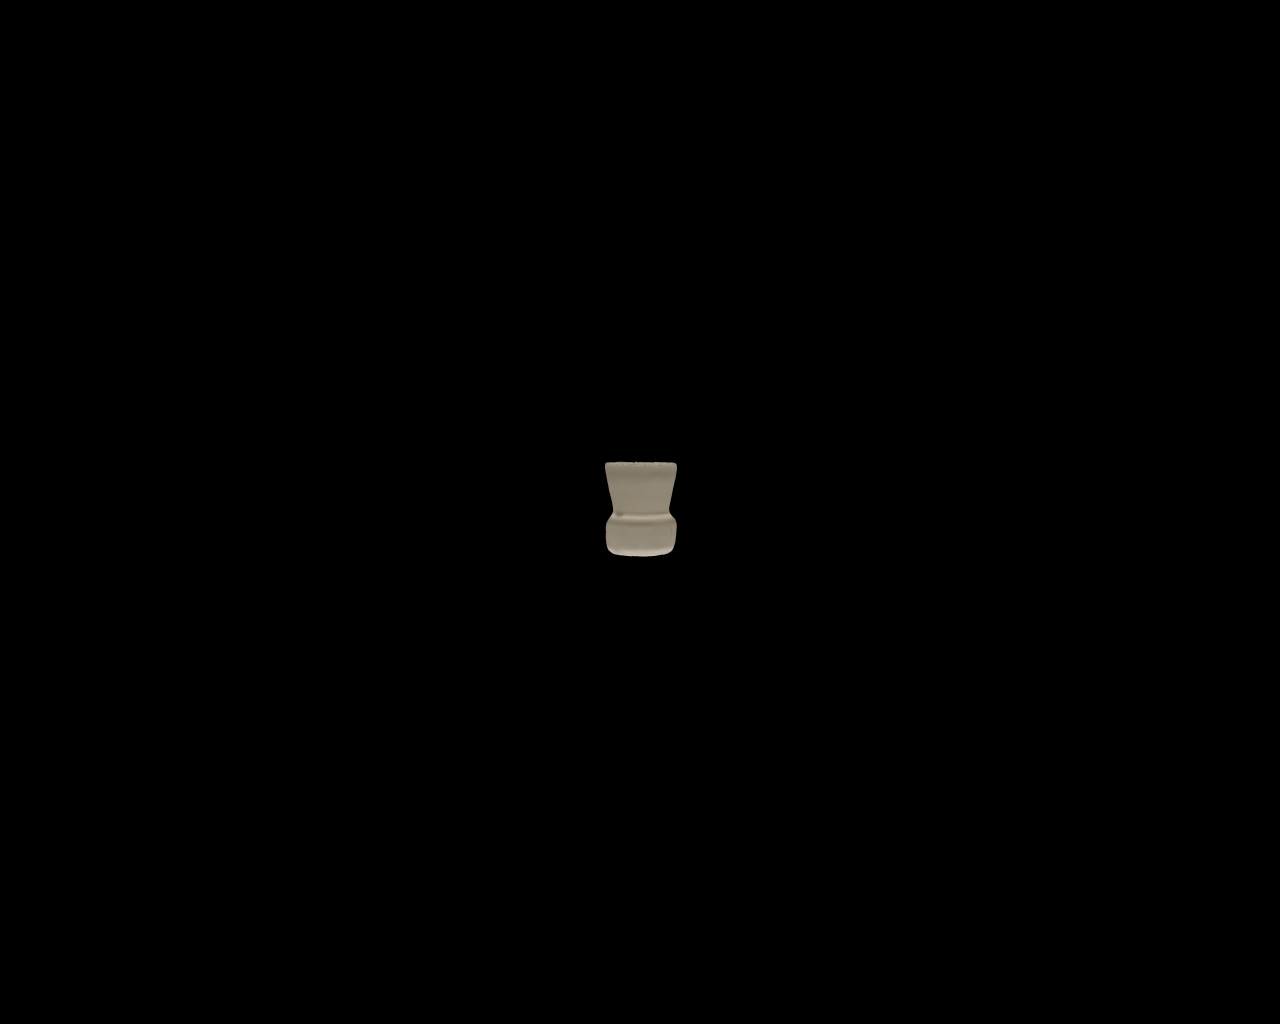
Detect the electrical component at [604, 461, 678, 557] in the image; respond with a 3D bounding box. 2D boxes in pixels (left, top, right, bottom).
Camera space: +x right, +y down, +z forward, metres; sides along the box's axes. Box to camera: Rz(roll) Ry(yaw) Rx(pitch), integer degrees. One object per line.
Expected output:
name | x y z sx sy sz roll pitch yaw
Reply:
electrical component | 0.001 -0.003 0.650 0.045 0.055 0.045 0 4 0
